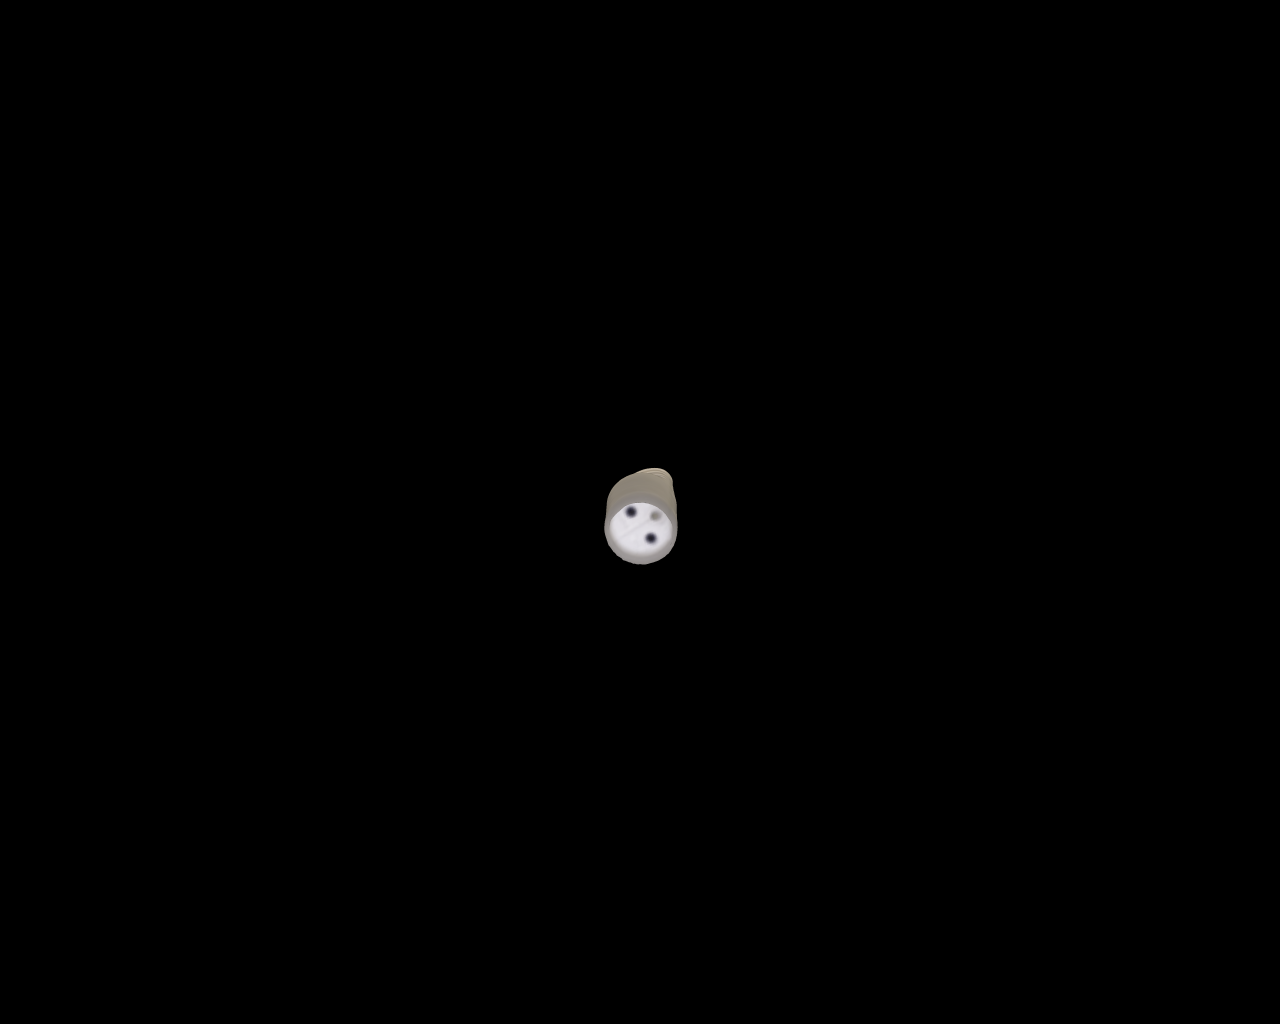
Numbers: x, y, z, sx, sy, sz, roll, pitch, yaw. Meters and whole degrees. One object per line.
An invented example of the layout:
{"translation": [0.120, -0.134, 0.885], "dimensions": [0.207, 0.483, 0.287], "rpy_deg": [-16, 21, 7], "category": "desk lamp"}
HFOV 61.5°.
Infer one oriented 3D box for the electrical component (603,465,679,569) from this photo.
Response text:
{"translation": [0.001, -0.003, 0.650], "dimensions": [0.043, 0.043, 0.081], "rpy_deg": [0, 23, 0], "category": "electrical component"}
